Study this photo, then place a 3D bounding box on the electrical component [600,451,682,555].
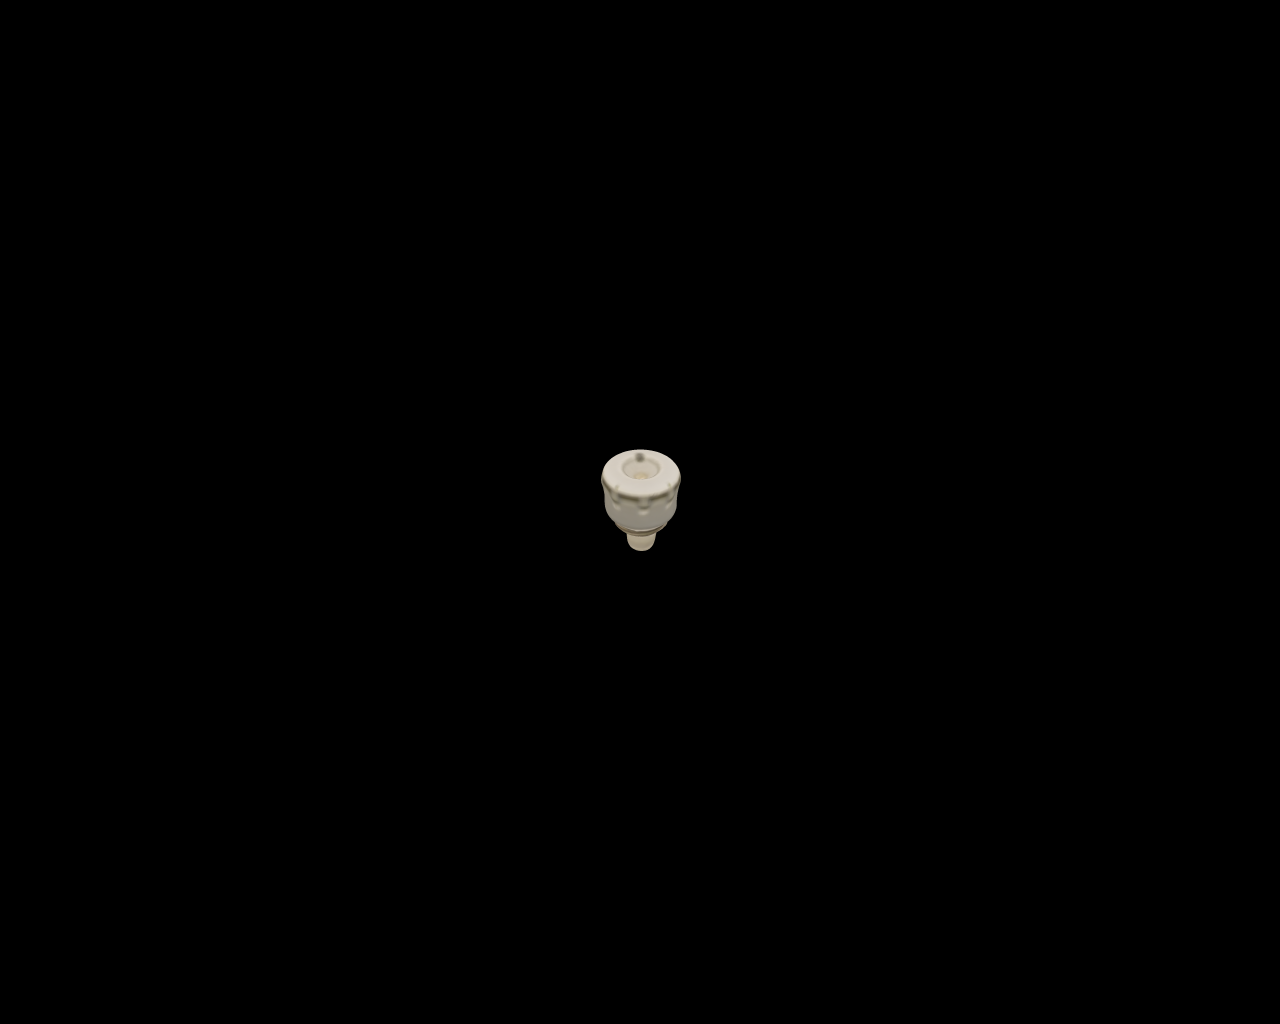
[{"bbox_3d":[0.001,-0.003,0.650,0.048,0.062,0.048,0,38,0],"label":"electrical component"}]
